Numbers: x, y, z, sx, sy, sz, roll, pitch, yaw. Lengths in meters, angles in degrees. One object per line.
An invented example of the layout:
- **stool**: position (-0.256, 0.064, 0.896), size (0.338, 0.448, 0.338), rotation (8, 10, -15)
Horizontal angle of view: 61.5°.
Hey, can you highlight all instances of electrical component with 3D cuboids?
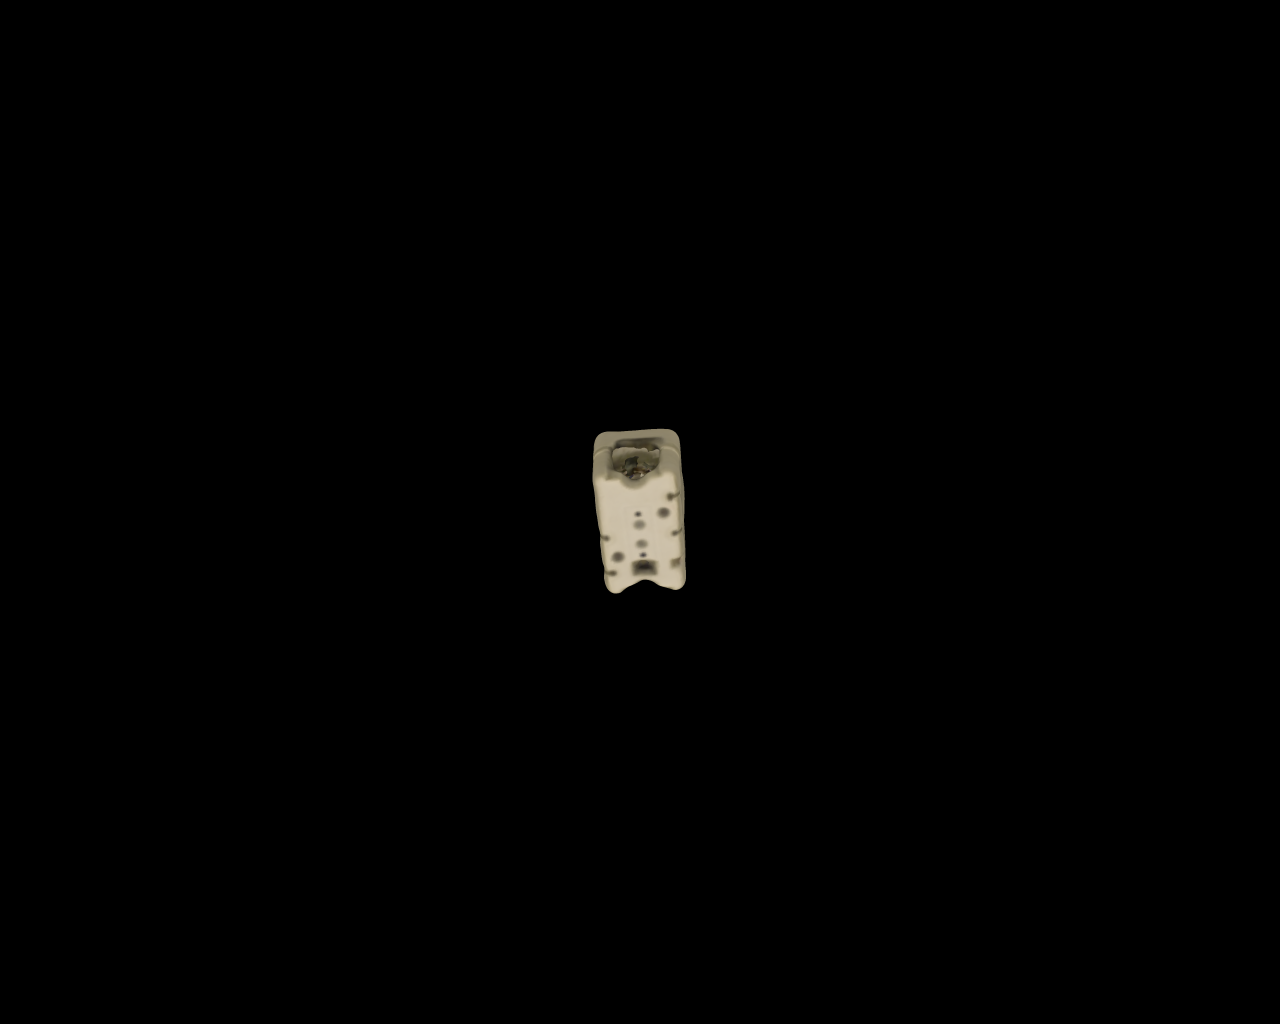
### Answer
- **electrical component**: position (0.001, -0.003, 0.650), size (0.050, 0.089, 0.056), rotation (-3, 36, 2)
